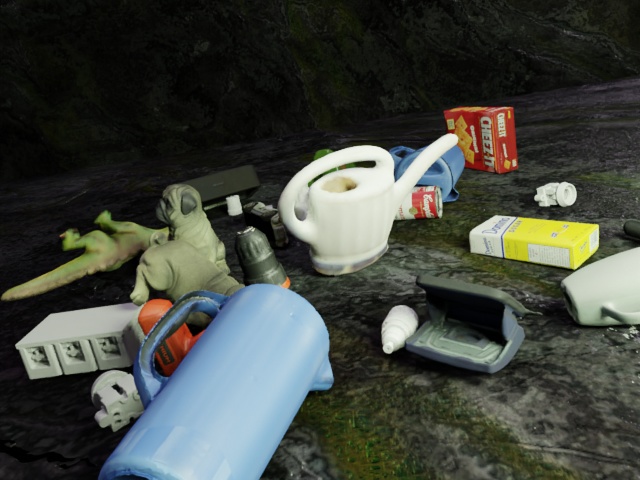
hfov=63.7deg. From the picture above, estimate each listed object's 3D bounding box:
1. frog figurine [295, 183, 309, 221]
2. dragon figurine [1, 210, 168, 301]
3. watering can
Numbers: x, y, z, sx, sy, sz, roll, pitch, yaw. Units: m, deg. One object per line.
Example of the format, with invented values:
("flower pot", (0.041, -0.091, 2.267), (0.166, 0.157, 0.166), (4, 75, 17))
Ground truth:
("frog figurine", (0.003, -0.057, 1.131), (0.160, 0.121, 0.139), (30, 17, 5))
("dragon figurine", (-0.389, 0.034, 1.046), (0.243, 0.119, 0.418), (9, 34, 25))
("watering can", (0.090, -0.063, 0.886), (0.350, 0.219, 0.106), (-16, 37, -23))
